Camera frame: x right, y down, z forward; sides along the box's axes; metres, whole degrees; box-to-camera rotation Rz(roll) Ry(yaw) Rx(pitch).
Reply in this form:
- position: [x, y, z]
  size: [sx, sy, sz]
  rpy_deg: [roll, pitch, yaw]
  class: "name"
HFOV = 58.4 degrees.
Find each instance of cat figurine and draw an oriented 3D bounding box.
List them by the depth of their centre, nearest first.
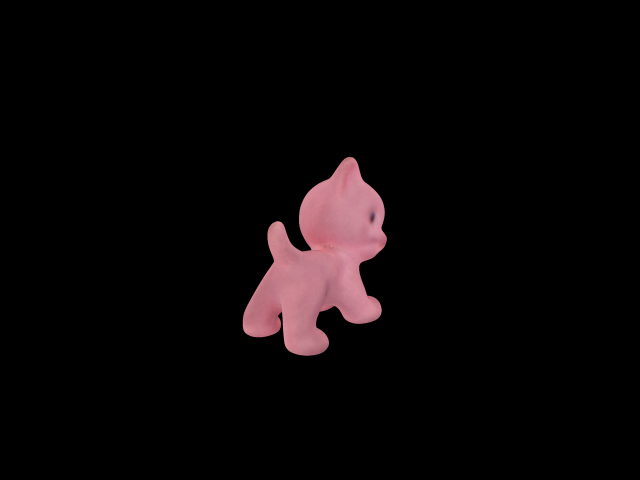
- position: [0.004, 0.001, 0.400]
  size: [0.067, 0.118, 0.128]
  rpy_deg: [10, 18, 33]
  class: "cat figurine"
